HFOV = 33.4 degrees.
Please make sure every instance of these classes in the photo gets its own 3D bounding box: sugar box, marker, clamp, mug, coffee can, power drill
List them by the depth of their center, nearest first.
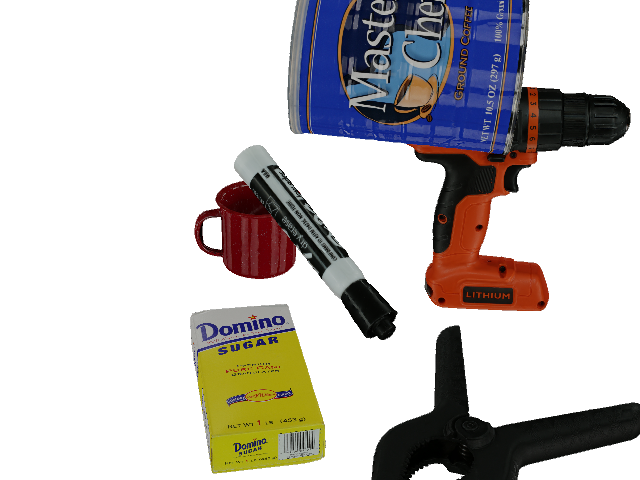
[{"bbox_3d":[-0.003,0.001,0.518,0.020,0.121,0.020,-30,-27,-17],"label":"marker"},{"bbox_3d":[0.056,-0.113,0.684,0.140,0.103,0.103,7,1,5],"label":"coffee can"},{"bbox_3d":[0.095,0.131,0.720,0.209,0.036,0.165,-27,39,-35],"label":"clamp"},{"bbox_3d":[0.157,-0.036,0.888,0.184,0.188,0.057,2,21,8],"label":"power drill"},{"bbox_3d":[-0.058,0.120,0.912,0.093,0.048,0.176,-4,33,-11],"label":"sugar box"},{"bbox_3d":[-0.079,-0.010,1.164,0.117,0.081,0.093,-5,29,-12],"label":"mug"}]
